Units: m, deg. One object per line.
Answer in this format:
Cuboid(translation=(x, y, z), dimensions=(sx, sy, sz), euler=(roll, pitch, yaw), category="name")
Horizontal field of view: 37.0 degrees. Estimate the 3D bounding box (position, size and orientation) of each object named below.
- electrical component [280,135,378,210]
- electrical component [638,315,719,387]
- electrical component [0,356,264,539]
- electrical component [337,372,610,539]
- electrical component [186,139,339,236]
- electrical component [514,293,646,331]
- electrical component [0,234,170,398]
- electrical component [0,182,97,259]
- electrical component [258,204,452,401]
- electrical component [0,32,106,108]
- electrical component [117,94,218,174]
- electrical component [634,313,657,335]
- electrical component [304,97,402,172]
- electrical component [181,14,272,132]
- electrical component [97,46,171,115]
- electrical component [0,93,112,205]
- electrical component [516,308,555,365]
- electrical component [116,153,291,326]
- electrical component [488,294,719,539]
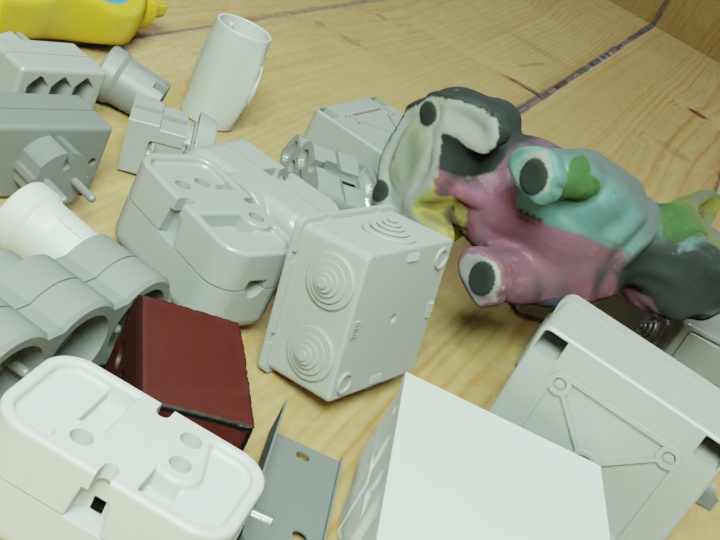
Cuboid(translation=(-0.020, -0.048, 0.721), dimensions=(0.057, 0.058, 0.078), euler=(16, 48, -32), category="electrical component")
Cuboid(translation=(0.243, 0.065, 0.771), dimensions=(0.096, 0.061, 0.061), euler=(27, 25, -3), category="electrical component")
Cuboid(translation=(-0.092, 0.084, 0.398), dimensions=(0.095, 0.059, 0.053), euler=(30, 25, 4), category="electrical component")
Cuboid(translation=(0.044, 0.133, 0.443), dimensions=(0.105, 0.060, 0.186), euler=(26, 25, -4), category="electrical component")
Cuboid(translation=(-0.068, -0.034, 0.654), dimensions=(0.095, 0.053, 0.059), euler=(35, 26, 15), category="electrical component")
Cuboid(translation=(0.157, -0.006, 0.826), dimensions=(0.109, 0.056, 0.108), euler=(15, 28, -26), category="electrical component")
Cuboid(translation=(-0.153, 0.016, 0.476), dimensions=(0.074, 0.052, 0.138), euler=(34, 26, 13), category="electrical component")
Cuboid(translation=(-0.158, -0.016, 0.547), dimensions=(0.046, 0.040, 0.040), euler=(38, 26, 8), category="electrical component")
Cuboid(translation=(0.000, 0.017, 0.577), dimensions=(0.048, 0.099, 0.100), euler=(27, 22, 29), category="electrical component")
Cuboid(translation=(-0.216, -0.126, 0.687), dimensions=(0.077, 0.047, 0.066), euler=(41, 28, 25), category="electrical component")
Cuboid(translation=(-0.125, -0.084, 0.702), dimensions=(0.055, 0.048, 0.066), euler=(14, 28, -13), category="electrical component")
Cuboid(translation=(0.247, 0.033, 0.843), dimensions=(0.050, 0.055, 0.089), euler=(0, 37, -46), category="electrical component")
Cuboid(translation=(0.020, -0.080, 0.828), dimensions=(0.109, 0.056, 0.109), euler=(35, 26, 15), category="electrical component")
Cuboid(translation=(-0.103, -0.157, 0.824), dimensions=(0.044, 0.077, 0.079), euler=(19, 26, -19), category="electrical component")
Cuboid(translation=(-0.162, -0.129, 0.758), dimensions=(0.046, 0.040, 0.040), euler=(31, 24, -10), category="electrical component")
Cuboid(translation=(-0.177, -0.060, 0.600), dimensions=(0.076, 0.047, 0.083), euler=(42, 28, 26), category="electrical component")
Cuboid(translation=(0.160, 0.061, 0.713), dimensions=(0.083, 0.047, 0.076), euler=(37, 26, 18), category="electrical component")
Cuboid(translation=(-0.088, -0.014, 0.588), dimensions=(0.054, 0.059, 0.095), euler=(-5, 40, -49), category="electrical component")
Cuboid(translation=(0.121, 0.088, 0.550), dimensions=(0.109, 0.108, 0.056), euler=(34, 28, 13), category="electrical component")
